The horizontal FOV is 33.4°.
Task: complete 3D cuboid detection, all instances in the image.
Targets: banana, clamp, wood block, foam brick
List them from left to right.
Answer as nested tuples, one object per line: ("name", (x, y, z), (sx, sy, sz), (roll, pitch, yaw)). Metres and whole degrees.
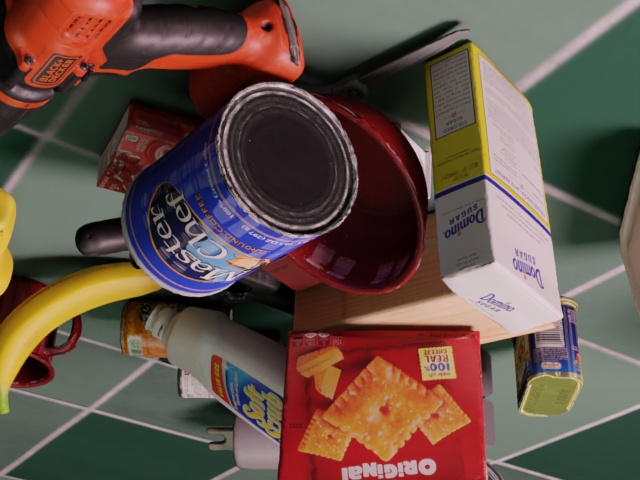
("banana", (-0.233, 0.070, 0.976), (0.069, 0.197, 0.037), (55, 169, -21))
("clamp", (-0.080, -0.016, 0.861), (0.210, 0.036, 0.164), (-15, 175, -3))
("clamp", (-0.082, 0.040, 0.963), (0.120, 0.039, 0.171), (-6, 160, 9))
("foam brick", (-0.006, 0.001, 0.902), (0.078, 0.051, 0.053), (-21, 140, 33))
("wood block", (0.088, 0.041, 0.921), (0.206, 0.091, 0.090), (-16, 143, 27))

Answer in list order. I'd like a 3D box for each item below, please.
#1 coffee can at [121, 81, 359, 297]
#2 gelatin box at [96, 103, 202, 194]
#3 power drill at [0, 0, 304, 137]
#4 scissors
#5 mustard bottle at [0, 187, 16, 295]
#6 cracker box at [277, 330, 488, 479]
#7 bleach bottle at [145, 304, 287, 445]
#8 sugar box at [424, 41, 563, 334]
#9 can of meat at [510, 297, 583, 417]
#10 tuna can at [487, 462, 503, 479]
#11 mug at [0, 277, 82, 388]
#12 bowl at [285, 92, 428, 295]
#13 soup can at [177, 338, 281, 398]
("coffee can", (-0.056, -0.029, 0.704), (0.102, 0.103, 0.141), (21, 152, -27))
("gelatin box", (-0.125, -0.063, 0.825), (0.073, 0.030, 0.089), (15, 148, -21))
("power drill", (-0.119, -0.108, 0.666), (0.187, 0.057, 0.185), (-3, 162, -41))
("scissors", (0.004, -0.111, 0.751), (0.096, 0.016, 0.202), (21, 144, -28))
("mustard bottle", (-0.320, 0.014, 0.940), (0.096, 0.058, 0.192), (10, 147, -11))
("cracker box", (0.049, 0.178, 0.853), (0.164, 0.213, 0.072), (1, 148, 4))
("bleach bottle", (-0.050, 0.137, 0.983), (0.251, 0.068, 0.103), (29, 136, 11))
("sugar box", (0.114, -0.035, 0.712), (0.048, 0.176, 0.093), (-20, 142, 33))
("can of meat", (0.220, 0.115, 1.038), (0.057, 0.084, 0.102), (1, 148, 2))
("tuna can", (0.146, 0.261, 1.075), (0.086, 0.086, 0.034), (9, 146, -10))
("mug", (-0.287, 0.088, 1.035), (0.117, 0.081, 0.093), (-6, 147, 14))
("bowl", (0.019, -0.042, 0.750), (0.162, 0.055, 0.162), (26, 136, 27))
("soup can", (-0.093, 0.134, 1.109), (0.102, 0.068, 0.068), (3, 149, 1))
